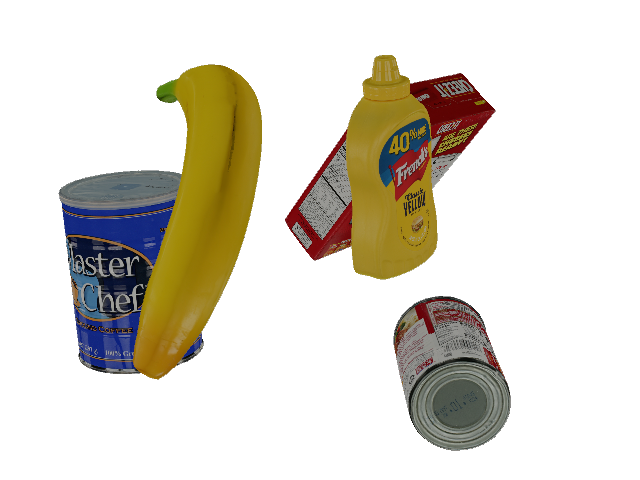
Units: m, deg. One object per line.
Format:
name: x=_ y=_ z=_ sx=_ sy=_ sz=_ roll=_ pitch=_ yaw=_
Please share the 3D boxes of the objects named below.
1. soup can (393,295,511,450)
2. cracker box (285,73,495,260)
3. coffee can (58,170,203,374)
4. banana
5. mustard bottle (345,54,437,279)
soup can: x=0.088 y=0.088 z=0.727 sx=0.068 sy=0.068 sz=0.102 roll=0 pitch=20 yaw=-2
cracker box: x=0.074 y=-0.085 z=1.205 sx=0.163 sy=0.072 sz=0.214 roll=-20 pitch=-26 yaw=-45
coffee can: x=-0.150 y=0.023 z=0.858 sx=0.103 sy=0.140 sz=0.103 roll=-3 pitch=16 yaw=1
banana: x=-0.056 y=-0.026 z=0.515 sx=0.037 sy=0.198 sz=0.070 roll=24 pitch=-49 yaw=-25
mustard bottle: x=0.062 y=-0.069 z=0.946 sx=0.058 sy=0.192 sz=0.096 roll=14 pitch=30 yaw=39
